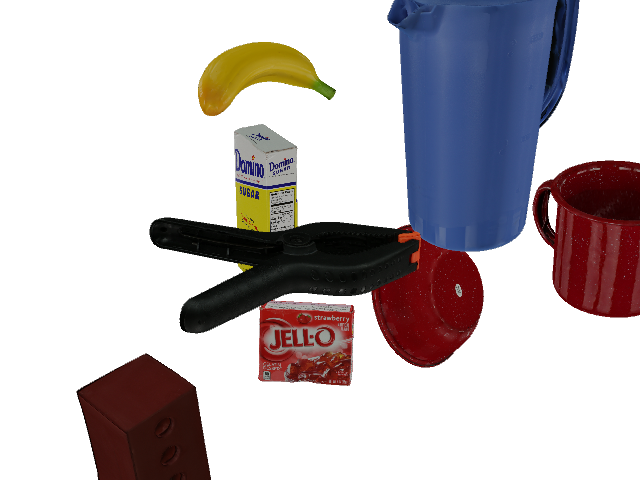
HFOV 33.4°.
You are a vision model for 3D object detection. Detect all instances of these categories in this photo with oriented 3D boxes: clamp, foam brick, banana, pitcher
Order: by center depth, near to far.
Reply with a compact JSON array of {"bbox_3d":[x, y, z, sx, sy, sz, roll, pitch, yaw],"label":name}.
[{"bbox_3d":[-0.105,0.119,0.643,0.052,0.078,0.051,-30,39,-34],"label":"foam brick"},{"bbox_3d":[-0.027,0.012,0.819,0.209,0.036,0.165,-8,27,-21],"label":"clamp"},{"bbox_3d":[0.141,-0.119,0.932,0.149,0.243,0.145,5,33,12],"label":"pitcher"},{"bbox_3d":[-0.058,-0.152,0.978,0.070,0.037,0.197,41,32,20],"label":"banana"}]

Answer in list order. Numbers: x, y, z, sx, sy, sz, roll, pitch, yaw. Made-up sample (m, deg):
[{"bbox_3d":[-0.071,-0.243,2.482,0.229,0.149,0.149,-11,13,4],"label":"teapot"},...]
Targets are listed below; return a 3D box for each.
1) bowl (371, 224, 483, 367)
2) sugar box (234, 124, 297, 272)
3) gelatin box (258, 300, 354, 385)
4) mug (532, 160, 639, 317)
[{"bbox_3d":[0.130,0.058,1.175,0.161,0.162,0.055,0,-8,-44],"label":"bowl"},{"bbox_3d":[-0.063,-0.035,1.222,0.048,0.176,0.093,-14,27,-24],"label":"sugar box"},{"bbox_3d":[-0.014,0.097,1.008,0.089,0.073,0.030,3,13,5],"label":"gelatin box"},{"bbox_3d":[0.198,-0.004,0.756,0.093,0.081,0.117,-27,38,-35],"label":"mug"}]
